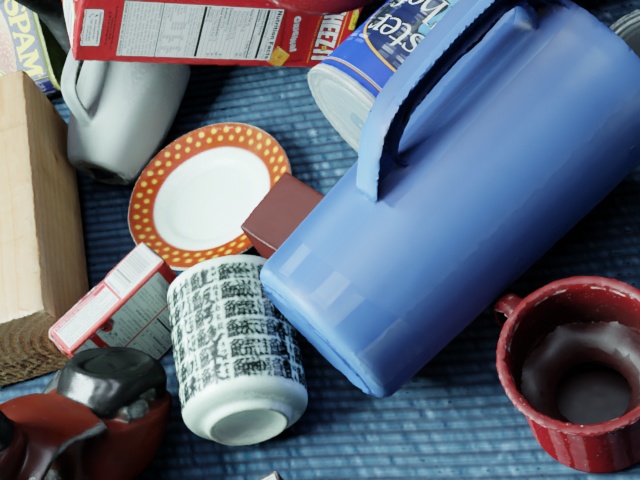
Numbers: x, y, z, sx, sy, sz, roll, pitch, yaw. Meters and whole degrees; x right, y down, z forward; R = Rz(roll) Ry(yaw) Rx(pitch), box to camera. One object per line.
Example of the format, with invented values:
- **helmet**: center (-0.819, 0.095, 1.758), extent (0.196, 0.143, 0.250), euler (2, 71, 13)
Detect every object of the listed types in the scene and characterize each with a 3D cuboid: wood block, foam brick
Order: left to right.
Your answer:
- **wood block**: center (-0.230, -0.009, 0.781), extent (0.091, 0.090, 0.206), euler (-16, 60, 5)
- **foam brick**: center (-0.005, 0.001, 0.726), extent (0.078, 0.051, 0.053), euler (33, 76, 35)

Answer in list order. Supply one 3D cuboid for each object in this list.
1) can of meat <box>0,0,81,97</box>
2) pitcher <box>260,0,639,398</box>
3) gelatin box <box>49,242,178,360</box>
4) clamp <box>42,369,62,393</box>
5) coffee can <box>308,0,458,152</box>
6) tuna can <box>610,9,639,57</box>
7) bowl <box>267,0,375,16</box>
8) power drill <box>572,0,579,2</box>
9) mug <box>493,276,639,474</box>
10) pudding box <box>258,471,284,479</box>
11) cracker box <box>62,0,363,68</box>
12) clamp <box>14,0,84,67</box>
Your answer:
- **can of meat**: center (-0.257, -0.166, 0.907), extent (0.084, 0.057, 0.102), euler (-12, 95, 17)
- **pitcher**: center (0.077, -0.031, 0.634), extent (0.149, 0.145, 0.242), euler (45, 82, -2)
- **gelatin box**: center (-0.129, 0.055, 0.726), extent (0.089, 0.073, 0.030), euler (-45, 54, -9)
- **clamp**: center (-0.227, 0.185, 0.702), extent (0.164, 0.036, 0.210), euler (-21, 56, 8)
- **coffee can**: center (0.076, -0.125, 0.743), extent (0.140, 0.102, 0.103), euler (-44, 54, -10)
- **tuna can**: center (0.231, -0.116, 0.720), extent (0.086, 0.033, 0.086), euler (-10, 56, 15)
- **bowl**: center (-0.008, -0.208, 0.755), extent (0.162, 0.055, 0.162), euler (11, 43, -11)
- **power drill**: center (0.212, -0.271, 0.815), extent (0.184, 0.057, 0.188), euler (-28, 56, -2)
- **mug**: center (0.144, 0.073, 0.602), extent (0.093, 0.081, 0.117), euler (-45, 55, -10)
- **pudding box**: center (-0.043, 0.204, 0.619), extent (0.090, 0.039, 0.113), euler (-26, 51, 4)
- **cracker box**: center (-0.092, -0.213, 0.822), extent (0.213, 0.072, 0.164), euler (-2, 51, -21)
- **clamp**: center (-0.214, -0.204, 0.861), extent (0.039, 0.171, 0.120), euler (-16, 61, 13)
